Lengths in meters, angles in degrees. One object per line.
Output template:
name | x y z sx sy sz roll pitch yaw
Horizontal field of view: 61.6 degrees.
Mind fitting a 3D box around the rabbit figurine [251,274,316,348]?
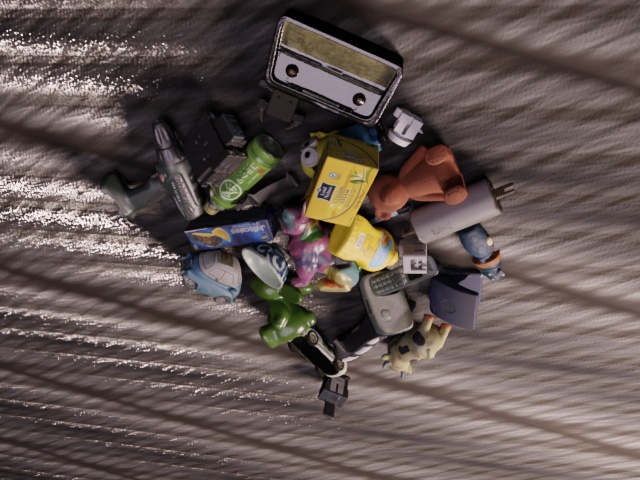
rabbit figurine | -0.096 0.149 1.277 0.159 0.121 0.170 -24 102 28

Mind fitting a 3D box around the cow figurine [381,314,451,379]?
cow figurine | 0.219 0.255 1.273 0.085 0.127 0.195 32 155 -8

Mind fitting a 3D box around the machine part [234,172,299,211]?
machine part | -0.110 -0.099 1.135 0.139 0.084 0.039 -27 84 17

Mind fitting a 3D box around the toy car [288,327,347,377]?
toy car | -0.008 0.288 1.385 0.073 0.056 0.201 -26 121 29

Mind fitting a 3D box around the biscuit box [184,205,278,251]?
biscuit box | -0.196 -0.026 1.203 0.203 0.063 0.059 -8 123 17

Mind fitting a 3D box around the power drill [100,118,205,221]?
power drill | -0.364 -0.135 1.159 0.207 0.086 0.231 -17 123 13

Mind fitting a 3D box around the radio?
radio | 0.022 -0.303 0.958 0.230 0.073 0.131 23 126 -4

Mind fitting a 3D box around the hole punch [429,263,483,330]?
hole punch | 0.302 0.131 1.199 0.116 0.092 0.142 3 128 14

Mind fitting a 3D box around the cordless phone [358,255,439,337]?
cordless phone | 0.189 0.123 1.191 0.184 0.146 0.088 -25 157 16

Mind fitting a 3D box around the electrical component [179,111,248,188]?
electrical component | -0.207 -0.186 1.065 0.134 0.058 0.115 -40 73 31

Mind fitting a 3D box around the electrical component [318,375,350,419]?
electrical component | 0.034 0.409 1.428 0.075 0.119 0.047 24 126 -3

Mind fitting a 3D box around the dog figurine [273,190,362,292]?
dog figurine | -0.002 -0.003 1.156 0.192 0.108 0.219 6 123 9

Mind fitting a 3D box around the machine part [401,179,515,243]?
machine part | 0.271 -0.056 1.077 0.243 0.079 0.079 -23 117 24

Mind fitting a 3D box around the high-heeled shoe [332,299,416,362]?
high-heeled shoe | 0.137 0.228 1.321 0.249 0.086 0.145 -25 147 10

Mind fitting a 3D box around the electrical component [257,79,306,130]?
electrical component | -0.075 -0.256 1.032 0.102 0.045 0.078 15 98 -3

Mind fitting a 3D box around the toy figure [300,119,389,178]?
toy figure | 0.046 -0.171 1.043 0.180 0.082 0.089 -15 124 17

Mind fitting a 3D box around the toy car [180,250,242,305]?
toy car | -0.238 0.071 1.243 0.161 0.109 0.103 33 120 -33

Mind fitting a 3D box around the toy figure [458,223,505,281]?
toy figure | 0.345 0.024 1.132 0.058 0.064 0.154 -43 118 -7

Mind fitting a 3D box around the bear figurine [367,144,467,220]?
bear figurine | 0.172 -0.106 1.037 0.196 0.132 0.120 -21 101 18

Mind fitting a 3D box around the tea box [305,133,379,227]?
tea box | 0.038 -0.108 1.006 0.098 0.068 0.169 12 142 -8
